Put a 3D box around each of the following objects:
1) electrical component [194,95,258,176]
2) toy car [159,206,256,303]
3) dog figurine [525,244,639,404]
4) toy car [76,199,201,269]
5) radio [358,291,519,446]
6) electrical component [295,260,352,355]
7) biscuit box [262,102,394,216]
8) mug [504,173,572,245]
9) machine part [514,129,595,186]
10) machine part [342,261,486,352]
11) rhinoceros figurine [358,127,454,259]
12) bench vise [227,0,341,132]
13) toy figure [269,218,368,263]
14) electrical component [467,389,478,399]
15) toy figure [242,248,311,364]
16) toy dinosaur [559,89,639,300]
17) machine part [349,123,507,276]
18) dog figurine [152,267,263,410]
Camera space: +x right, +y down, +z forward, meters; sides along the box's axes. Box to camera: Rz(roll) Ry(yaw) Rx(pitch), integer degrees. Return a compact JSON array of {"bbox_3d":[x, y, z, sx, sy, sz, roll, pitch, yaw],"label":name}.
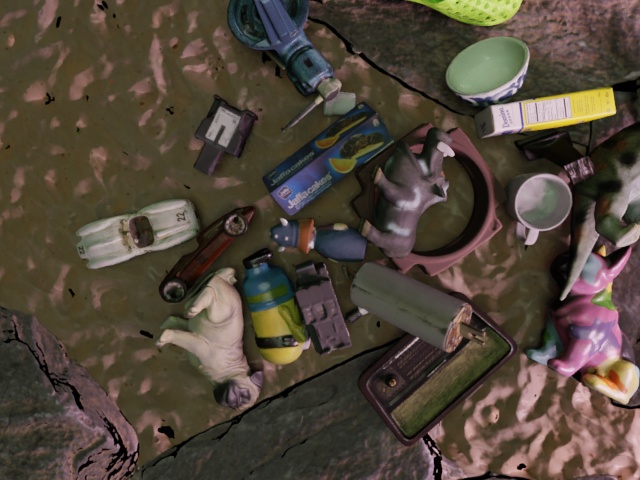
[{"bbox_3d":[-0.154,-0.159,0.845,0.075,0.048,0.119,23,95,0],"label":"electrical component"},{"bbox_3d":[-0.177,0.017,0.838,0.053,0.089,0.202,42,95,-6],"label":"toy car"},{"bbox_3d":[0.428,0.115,0.827,0.192,0.108,0.219,25,92,0],"label":"dog figurine"},{"bbox_3d":[-0.291,-0.011,0.855,0.202,0.056,0.073,-17,94,2],"label":"toy car"},{"bbox_3d":[0.178,0.193,0.838,0.229,0.073,0.131,-43,76,3],"label":"radio"},{"bbox_3d":[-0.001,0.098,0.828,0.058,0.115,0.134,-20,93,-2],"label":"electrical component"},{"bbox_3d":[0.010,-0.123,0.825,0.203,0.063,0.059,-37,127,4],"label":"biscuit box"},{"bbox_3d":[0.320,-0.051,0.814,0.081,0.107,0.109,2,103,4],"label":"mug"},{"bbox_3d":[0.353,-0.128,0.798,0.084,0.139,0.039,-11,123,-1],"label":"machine part"},{"bbox_3d":[0.131,0.095,0.796,0.244,0.079,0.079,23,95,32],"label":"machine part"},{"bbox_3d":[0.123,-0.067,0.749,0.112,0.073,0.190,21,95,1],"label":"rhinoceros figurine"},{"bbox_3d":[-0.058,-0.297,0.749,0.129,0.240,0.223,-26,78,7],"label":"bench vise"},{"bbox_3d":[-0.002,-0.001,0.850,0.155,0.058,0.064,12,89,5],"label":"toy figure"},{"bbox_3d":[0.228,0.225,0.878,0.094,0.021,0.063,-45,92,5],"label":"electrical component"},{"bbox_3d":[-0.076,0.107,0.849,0.089,0.082,0.180,-21,98,14],"label":"toy figure"},{"bbox_3d":[0.459,-0.101,0.782,0.405,0.192,0.131,-37,131,7],"label":"toy dinosaur"},{"bbox_3d":[0.164,-0.062,0.828,0.201,0.087,0.201,-35,93,5],"label":"machine part"},{"bbox_3d":[-0.140,0.158,0.851,0.190,0.121,0.172,42,104,-13],"label":"dog figurine"}]
